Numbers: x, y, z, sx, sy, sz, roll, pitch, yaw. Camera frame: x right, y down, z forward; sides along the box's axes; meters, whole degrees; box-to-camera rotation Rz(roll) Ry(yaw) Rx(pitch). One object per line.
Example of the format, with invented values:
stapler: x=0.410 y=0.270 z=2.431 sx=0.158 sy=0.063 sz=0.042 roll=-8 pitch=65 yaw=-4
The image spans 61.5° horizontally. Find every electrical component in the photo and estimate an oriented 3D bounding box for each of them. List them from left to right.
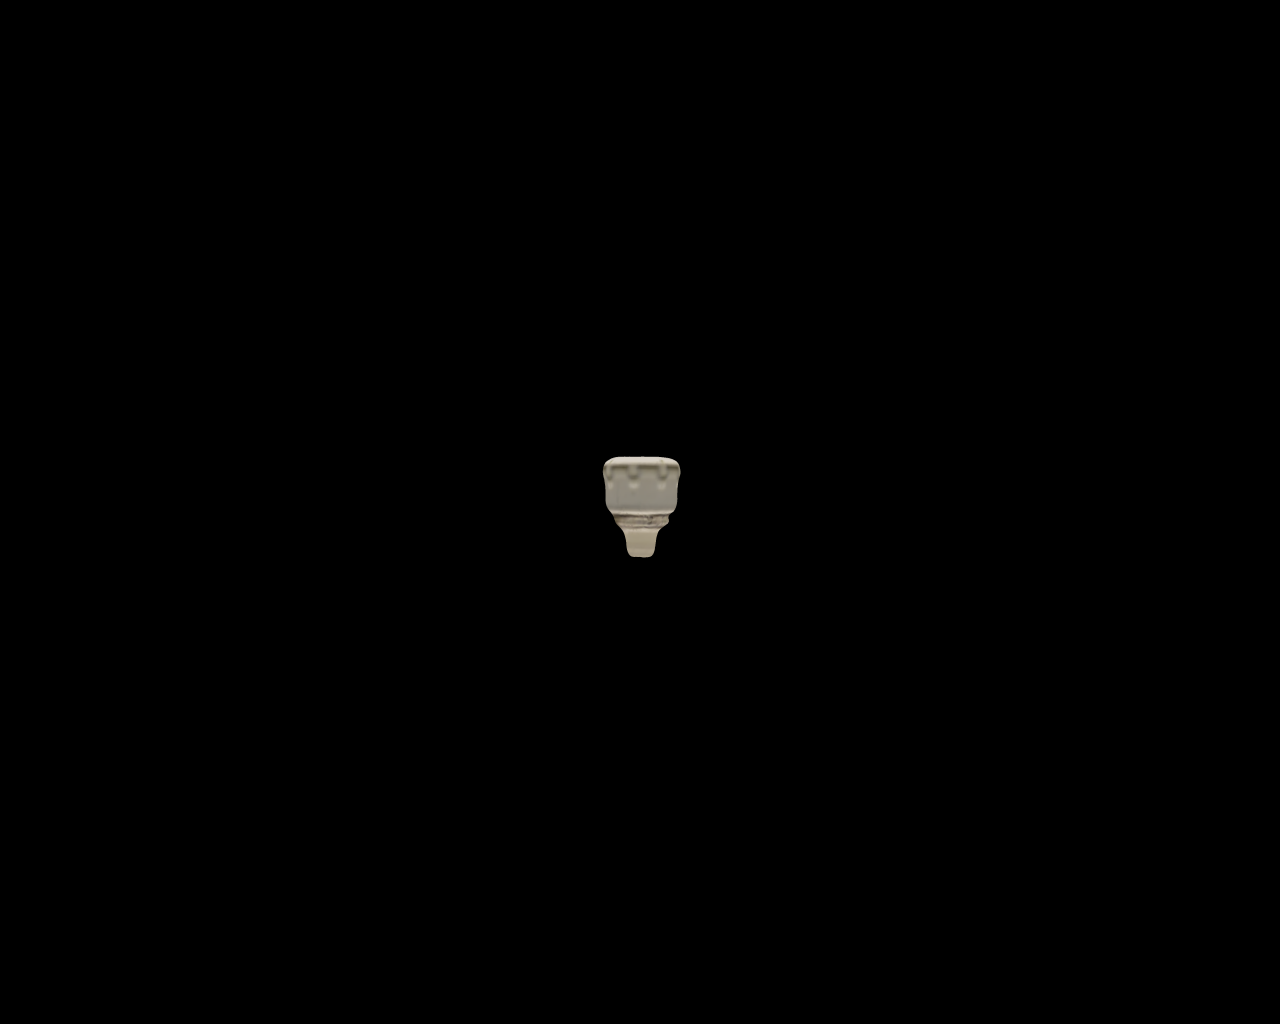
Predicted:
electrical component: x=0.001 y=-0.003 z=0.650 sx=0.048 sy=0.062 sz=0.048 roll=0 pitch=0 yaw=0
